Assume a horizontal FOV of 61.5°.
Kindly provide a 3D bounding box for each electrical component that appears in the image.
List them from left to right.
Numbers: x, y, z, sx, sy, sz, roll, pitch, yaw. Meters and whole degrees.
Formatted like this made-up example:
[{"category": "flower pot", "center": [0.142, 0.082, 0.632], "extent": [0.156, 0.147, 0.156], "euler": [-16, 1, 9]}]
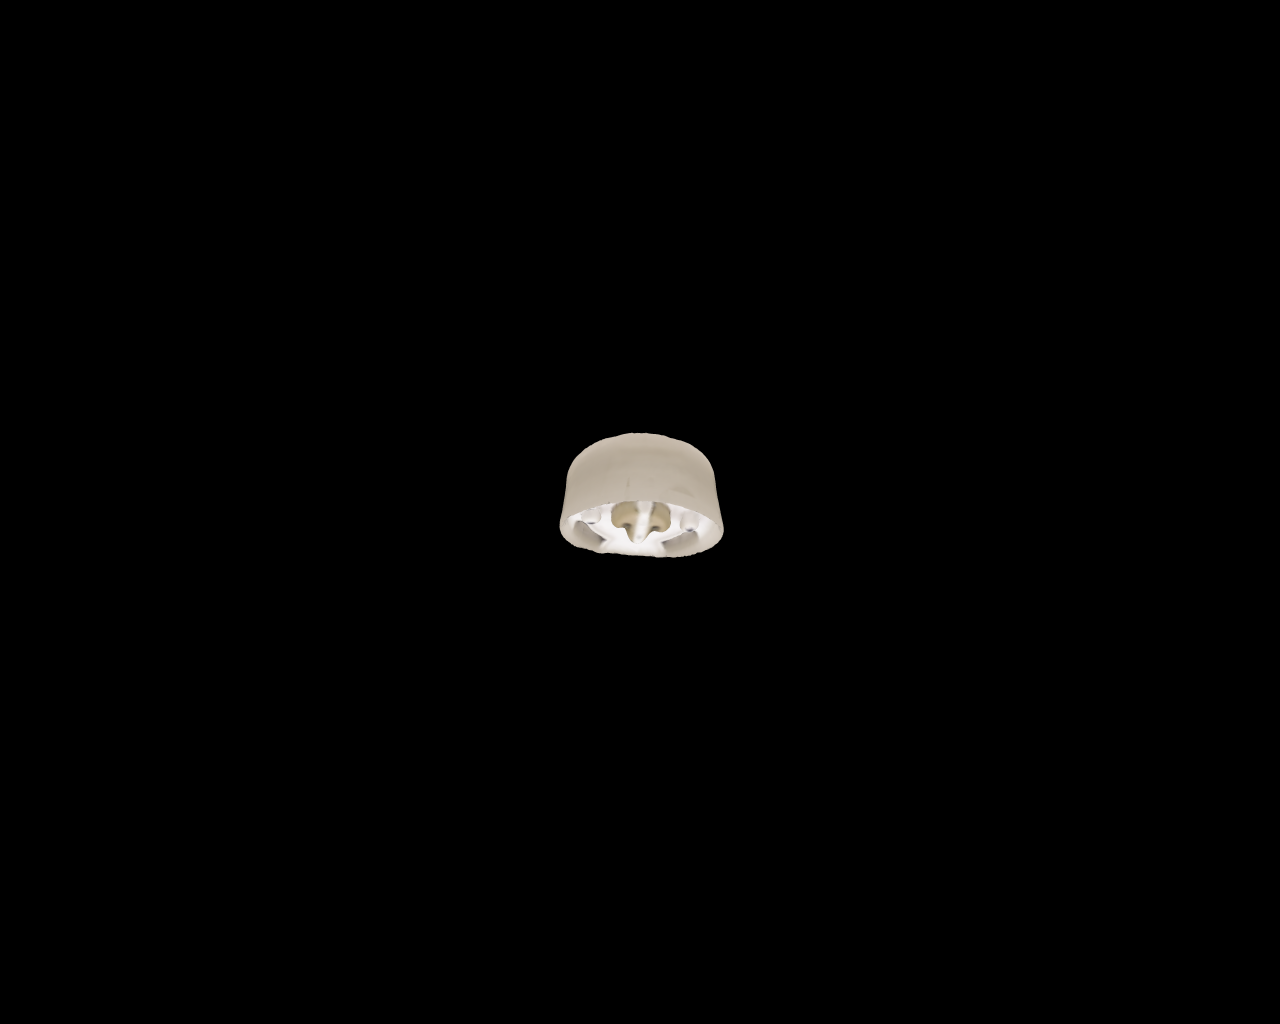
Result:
[{"category": "electrical component", "center": [0.001, -0.003, 0.650], "extent": [0.099, 0.064, 0.099], "euler": [0, -34, 0]}]
